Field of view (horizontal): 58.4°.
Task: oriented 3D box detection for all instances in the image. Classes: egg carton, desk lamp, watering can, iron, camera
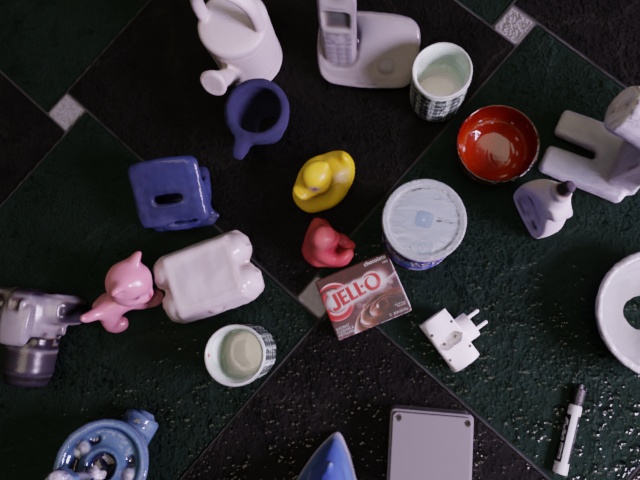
[{"bbox_3d":[-0.159,0.055,0.819,0.150,0.069,0.107,-21,81,3],"label":"egg carton"},{"bbox_3d":[0.408,-0.111,0.710,0.203,0.213,0.118,23,86,8],"label":"desk lamp"},{"bbox_3d":[-0.117,-0.286,0.795,0.101,0.194,0.173,-6,82,5],"label":"watering can"},{"bbox_3d":[-0.007,0.387,0.726,0.118,0.141,0.258,9,84,7],"label":"iron"},{"bbox_3d":[-0.430,0.136,0.821,0.143,0.101,0.137,7,84,7],"label":"camera"}]

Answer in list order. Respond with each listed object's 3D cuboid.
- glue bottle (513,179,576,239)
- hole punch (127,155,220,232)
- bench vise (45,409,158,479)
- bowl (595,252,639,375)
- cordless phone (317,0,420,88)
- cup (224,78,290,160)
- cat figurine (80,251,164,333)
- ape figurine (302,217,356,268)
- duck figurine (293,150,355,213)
[{"bbox_3d":[0.294,-0.050,0.734,0.037,0.173,0.078,-22,81,3],"label":"glue bottle"},{"bbox_3d":[-0.212,-0.065,0.829,0.108,0.091,0.101,-8,82,5],"label":"hole punch"},{"bbox_3d":[-0.292,0.329,0.722,0.121,0.220,0.207,9,84,7],"label":"bench vise"},{"bbox_3d":[0.437,0.097,0.751,0.167,0.075,0.167,-1,83,6],"label":"bowl"},{"bbox_3d":[0.064,-0.283,0.781,0.147,0.185,0.094,4,83,7],"label":"cordless phone"},{"bbox_3d":[-0.088,-0.161,0.827,0.091,0.095,0.118,23,86,8],"label":"cup"},{"bbox_3d":[-0.280,0.075,0.805,0.128,0.118,0.067,-38,80,0],"label":"cat figurine"},{"bbox_3d":[0.007,0.003,0.798,0.076,0.092,0.078,-21,81,3],"label":"ape figurine"},{"bbox_3d":[0.002,-0.090,0.813,0.104,0.086,0.077,-42,81,0],"label":"duck figurine"}]
